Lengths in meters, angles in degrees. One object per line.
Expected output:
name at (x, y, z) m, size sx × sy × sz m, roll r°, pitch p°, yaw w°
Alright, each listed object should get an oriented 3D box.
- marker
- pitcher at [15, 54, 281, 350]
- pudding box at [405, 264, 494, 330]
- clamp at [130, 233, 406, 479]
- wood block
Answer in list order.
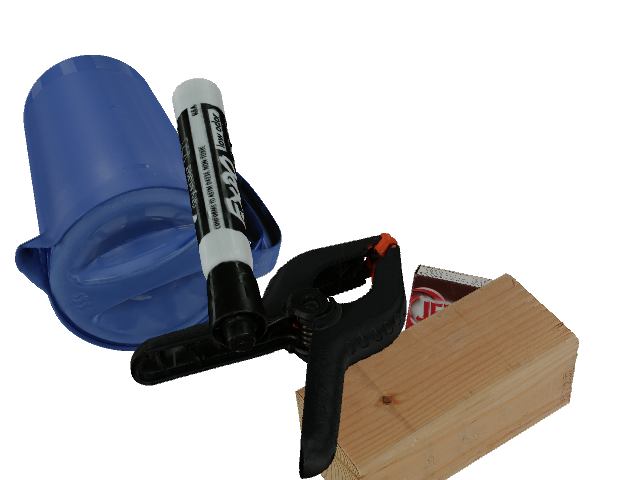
marker at (-0.036, -0.012, 0.370) m, size 0.020 × 0.121 × 0.020 m, roll -8°, pitch -42°, yaw -8°
pitcher at (-0.141, -0.041, 0.795) m, size 0.149 × 0.145 × 0.243 m, roll 49°, pitch 7°, yaw -40°
pudding box at (0.148, 0.081, 1.125) m, size 0.113 × 0.090 × 0.039 m, roll 11°, pitch 22°, yaw 10°
clamp at (-0.001, 0.054, 0.567) m, size 0.120 × 0.039 × 0.171 m, roll 36°, pitch 51°, yaw 28°
wood block at (0.093, 0.124, 0.847) m, size 0.205 × 0.090 × 0.091 m, roll -27°, pitch 49°, yaw -19°
